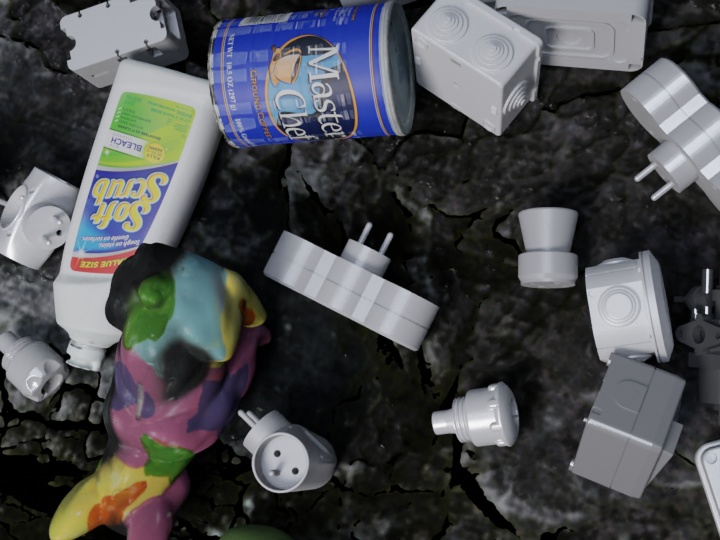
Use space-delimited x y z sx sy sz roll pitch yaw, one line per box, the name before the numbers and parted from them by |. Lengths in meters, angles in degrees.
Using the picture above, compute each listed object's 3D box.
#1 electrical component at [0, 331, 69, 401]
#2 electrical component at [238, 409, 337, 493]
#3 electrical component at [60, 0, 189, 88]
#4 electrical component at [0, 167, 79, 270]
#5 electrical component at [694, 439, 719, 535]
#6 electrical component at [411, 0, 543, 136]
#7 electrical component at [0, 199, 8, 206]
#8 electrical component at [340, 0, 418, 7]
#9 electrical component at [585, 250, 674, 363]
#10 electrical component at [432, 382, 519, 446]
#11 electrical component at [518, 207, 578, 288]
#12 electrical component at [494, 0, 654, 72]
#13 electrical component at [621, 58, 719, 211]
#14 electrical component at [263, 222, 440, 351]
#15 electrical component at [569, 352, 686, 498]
electrical component | -0.277 0.076 0.896 0.062 0.043 0.043 38 92 18
electrical component | -0.061 0.133 0.816 0.079 0.077 0.043 41 92 17
electrical component | -0.197 -0.194 0.911 0.089 0.056 0.050 -16 78 11
electrical component | -0.266 -0.040 0.898 0.079 0.044 0.077 26 88 56
electrical component | 0.283 0.166 0.737 0.078 0.057 0.113 -18 78 11
electrical component | 0.087 -0.156 0.815 0.100 0.099 0.048 36 78 16
electrical component | -0.336 -0.069 0.922 0.076 0.083 0.047 22 86 -22
electrical component | 0.019 -0.257 0.874 0.077 0.043 0.079 -9 80 13
electrical component | 0.193 0.029 0.769 0.051 0.080 0.080 -10 79 17
electrical component | 0.085 0.110 0.802 0.062 0.048 0.048 -11 79 19
electrical component | 0.141 -0.016 0.806 0.045 0.045 0.055 0 82 14
electrical component | 0.161 -0.197 0.809 0.113 0.078 0.057 8 70 15
electrical component | 0.237 -0.082 0.789 0.074 0.052 0.138 -39 75 5
electrical component | 0.000 0.000 0.834 0.138 0.052 0.073 26 88 16
electrical component | 0.189 0.114 0.753 0.061 0.096 0.061 21 58 16
